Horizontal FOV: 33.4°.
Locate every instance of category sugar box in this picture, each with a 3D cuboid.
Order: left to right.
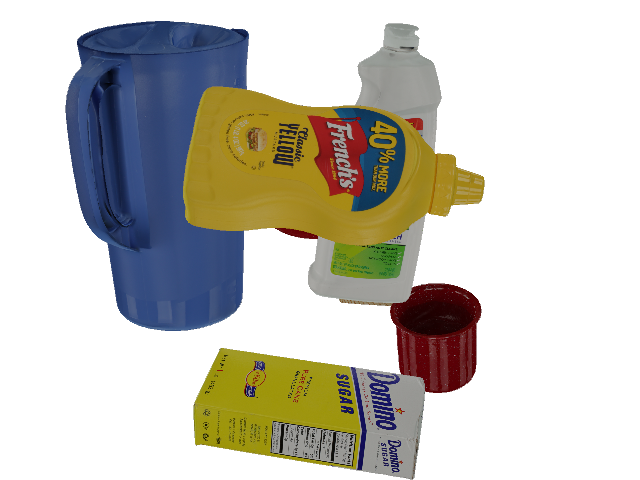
[{"bbox_3d":[-0.006,0.136,0.858,0.176,0.048,0.093,5,25,7],"label":"sugar box"}]

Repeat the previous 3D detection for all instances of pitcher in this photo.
[{"bbox_3d":[-0.127,-0.050,0.865,0.149,0.243,0.145,-6,22,-14],"label":"pitcher"}]

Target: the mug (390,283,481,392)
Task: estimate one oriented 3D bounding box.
[{"bbox_3d":[0.126,0.097,1.118,0.093,0.081,0.117,11,37,24],"label":"mug"}]

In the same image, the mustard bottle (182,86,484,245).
[{"bbox_3d":[0.011,-0.045,0.699,0.191,0.096,0.058,7,-31,1],"label":"mustard bottle"}]

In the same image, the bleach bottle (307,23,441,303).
[{"bbox_3d":[0.051,-0.070,0.969,0.102,0.251,0.068,6,21,-1],"label":"bleach bottle"}]

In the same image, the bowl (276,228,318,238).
[{"bbox_3d":[-0.013,-0.046,1.225,0.162,0.055,0.162,5,27,-3],"label":"bowl"}]

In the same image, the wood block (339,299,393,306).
[{"bbox_3d":[0.074,0.005,1.545,0.091,0.090,0.206,4,26,-1],"label":"wood block"}]
